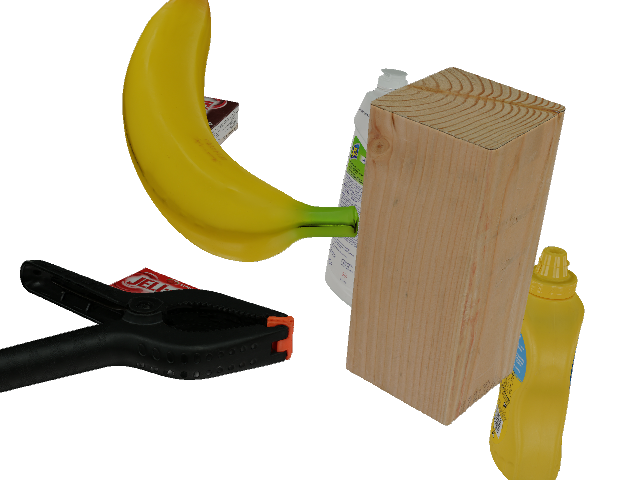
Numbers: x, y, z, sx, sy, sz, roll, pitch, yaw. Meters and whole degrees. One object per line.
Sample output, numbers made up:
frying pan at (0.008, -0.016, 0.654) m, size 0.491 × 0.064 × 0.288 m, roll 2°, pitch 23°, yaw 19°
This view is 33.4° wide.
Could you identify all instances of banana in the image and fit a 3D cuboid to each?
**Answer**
banana at (-0.053, -0.050, 0.474) m, size 0.069 × 0.037 × 0.198 m, roll -17°, pitch 47°, yaw -17°

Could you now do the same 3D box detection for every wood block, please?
wood block at (0.084, 0.004, 0.705) m, size 0.091 × 0.206 × 0.090 m, roll 27°, pitch 38°, yaw 32°

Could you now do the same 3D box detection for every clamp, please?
clamp at (-0.125, 0.055, 0.726) m, size 0.210 × 0.036 × 0.164 m, roll 1°, pitch 24°, yaw -8°

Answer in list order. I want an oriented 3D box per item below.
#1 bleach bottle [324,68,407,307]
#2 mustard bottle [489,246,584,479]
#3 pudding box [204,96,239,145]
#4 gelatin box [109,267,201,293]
bleach bottle at (0.063, -0.056, 1.148) m, size 0.068 × 0.251 × 0.103 m, roll -1°, pitch 22°, yaw -26°
mustard bottle at (0.177, 0.096, 0.866) m, size 0.058 × 0.192 × 0.096 m, roll 4°, pitch 23°, yaw 2°
pudding box at (-0.156, -0.135, 1.245) m, size 0.090 × 0.039 × 0.113 m, roll 11°, pitch 32°, yaw 14°
gelatin box at (-0.160, 0.061, 1.020) m, size 0.089 × 0.030 × 0.073 m, roll 20°, pitch 28°, yaw 29°
